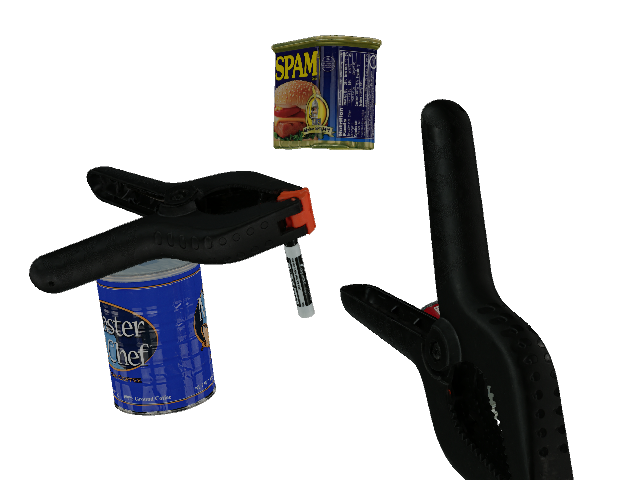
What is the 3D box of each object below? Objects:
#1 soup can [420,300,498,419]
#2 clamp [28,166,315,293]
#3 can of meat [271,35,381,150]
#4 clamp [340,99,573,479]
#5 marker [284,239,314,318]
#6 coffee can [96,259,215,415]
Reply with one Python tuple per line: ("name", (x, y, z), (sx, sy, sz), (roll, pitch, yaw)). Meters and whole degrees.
("soup can", (0.127, 0.105, 0.939), (0.068, 0.068, 0.102), (0, 26, -24))
("clamp", (-0.092, -0.007, 0.654), (0.172, 0.039, 0.120), (0, 42, 22))
("can of meat", (0.002, -0.114, 0.841), (0.057, 0.084, 0.102), (-1, 4, -30))
("clamp", (0.074, 0.044, 0.538), (0.036, 0.165, 0.210), (-6, 45, -24))
("marker", (-0.027, 0.032, 1.195), (0.020, 0.121, 0.020), (-10, 27, 5))
("coffee can", (-0.161, 0.086, 1.043), (0.103, 0.140, 0.103), (-5, 14, 1))
